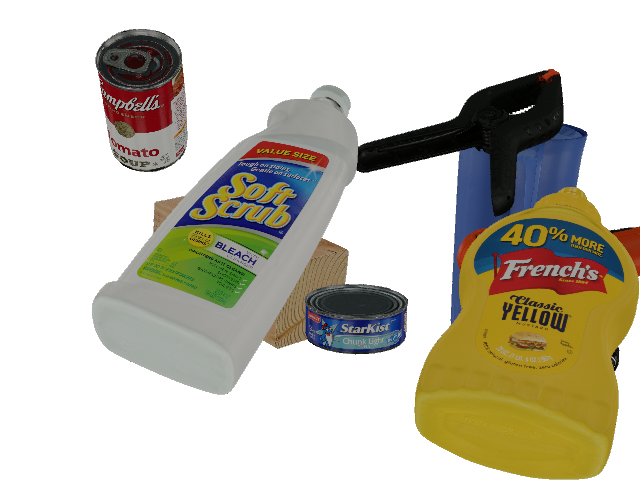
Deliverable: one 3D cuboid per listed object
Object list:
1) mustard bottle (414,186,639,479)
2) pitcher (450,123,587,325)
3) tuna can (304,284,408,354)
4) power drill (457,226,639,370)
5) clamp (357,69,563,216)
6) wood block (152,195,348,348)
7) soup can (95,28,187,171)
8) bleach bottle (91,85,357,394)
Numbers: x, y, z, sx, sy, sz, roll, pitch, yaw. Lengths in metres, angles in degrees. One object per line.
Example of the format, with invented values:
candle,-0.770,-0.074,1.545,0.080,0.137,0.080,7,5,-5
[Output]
mustard bottle,0.120,0.035,0.575,0.096,0.058,0.191,10,43,17
pitcher,0.204,-0.008,1.147,0.148,0.243,0.145,-9,20,-38
tuna can,0.029,0.065,0.887,0.086,0.034,0.086,1,15,0
power drill,0.212,0.030,0.757,0.187,0.057,0.184,-9,28,-15
clamp,0.155,-0.091,0.937,0.209,0.036,0.165,-31,39,-27
wood block,-0.078,0.024,1.109,0.090,0.090,0.206,-14,29,-43
soup can,-0.146,-0.114,0.879,0.068,0.068,0.102,0,-36,-4
bleach bottle,-0.047,-0.020,0.721,0.102,0.250,0.068,21,-37,10
